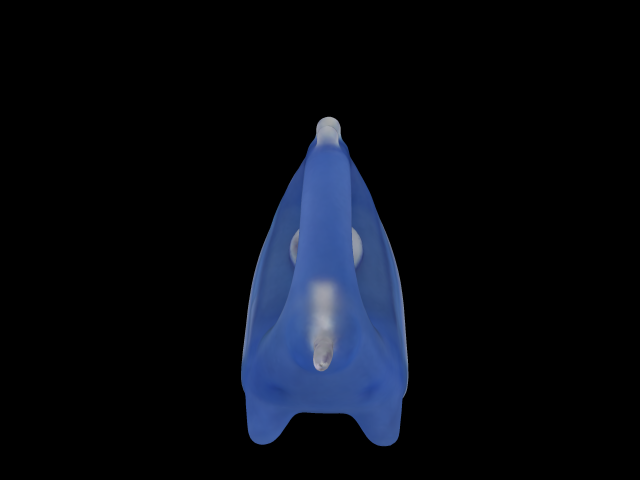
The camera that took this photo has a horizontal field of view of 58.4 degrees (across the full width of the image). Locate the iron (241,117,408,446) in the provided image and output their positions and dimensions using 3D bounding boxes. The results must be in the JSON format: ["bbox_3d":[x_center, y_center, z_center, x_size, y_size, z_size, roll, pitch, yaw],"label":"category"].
[{"bbox_3d":[0.004,0.001,0.400,0.118,0.141,0.258,0,58,0],"label":"iron"}]
